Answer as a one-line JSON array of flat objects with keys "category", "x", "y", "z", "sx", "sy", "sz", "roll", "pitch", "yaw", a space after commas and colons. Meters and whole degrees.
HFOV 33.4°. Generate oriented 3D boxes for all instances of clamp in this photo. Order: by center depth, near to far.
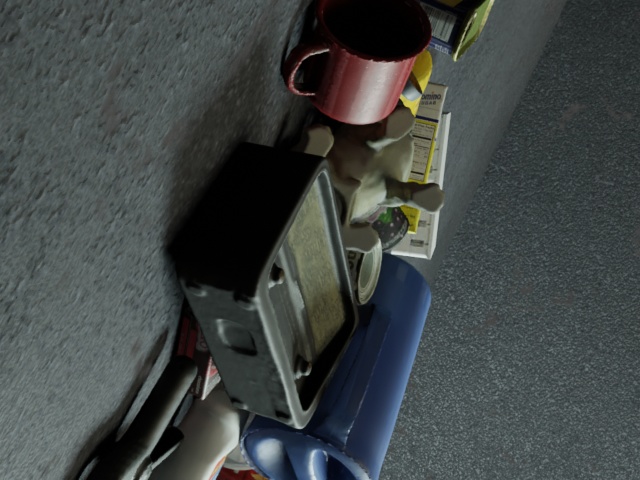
[{"category": "clamp", "x": -0.154, "y": 0.184, "z": 0.872, "sx": 0.171, "sy": 0.039, "sz": 0.120, "roll": -53, "pitch": 160, "yaw": -33}]

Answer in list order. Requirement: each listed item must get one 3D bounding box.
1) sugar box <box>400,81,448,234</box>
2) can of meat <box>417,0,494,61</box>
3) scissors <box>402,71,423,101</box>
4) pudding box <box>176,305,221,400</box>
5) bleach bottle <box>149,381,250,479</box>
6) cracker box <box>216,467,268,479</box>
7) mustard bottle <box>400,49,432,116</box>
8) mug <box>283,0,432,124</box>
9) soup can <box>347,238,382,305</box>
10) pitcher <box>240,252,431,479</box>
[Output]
[{"category": "sugar box", "x": 0.103, "y": -0.098, "z": 1.258, "sx": 0.093, "sy": 0.048, "sz": 0.176, "roll": -151, "pitch": -110, "yaw": -81}, {"category": "can of meat", "x": 0.119, "y": -0.231, "z": 1.071, "sx": 0.102, "sy": 0.084, "sz": 0.057, "roll": -49, "pitch": 162, "yaw": -54}, {"category": "scissors", "x": 0.059, "y": -0.192, "z": 1.021, "sx": 0.016, "sy": 0.096, "sz": 0.202, "roll": -37, "pitch": -152, "yaw": 14}, {"category": "pudding box", "x": -0.083, "y": 0.071, "z": 0.935, "sx": 0.113, "sy": 0.039, "sz": 0.090, "roll": -52, "pitch": 163, "yaw": -50}, {"category": "bleach bottle", "x": -0.131, "y": 0.228, "z": 0.978, "sx": 0.251, "sy": 0.068, "sz": 0.102, "roll": -62, "pitch": 170, "yaw": -2}, {"category": "cracker box", "x": -0.073, "y": 0.344, "z": 1.151, "sx": 0.164, "sy": 0.214, "sz": 0.072, "roll": -64, "pitch": 171, "yaw": 4}, {"category": "mustard bottle", "x": 0.070, "y": -0.112, "z": 1.159, "sx": 0.096, "sy": 0.058, "sz": 0.192, "roll": -59, "pitch": 166, "yaw": -49}, {"category": "mug", "x": 0.023, "y": -0.143, "z": 0.846, "sx": 0.117, "sy": 0.093, "sz": 0.082, "roll": -21, "pitch": 152, "yaw": -27}, {"category": "soup can", "x": 0.000, "y": 0.019, "z": 0.998, "sx": 0.068, "sy": 0.102, "sz": 0.068, "roll": 12, "pitch": 90, "yaw": -71}, {"category": "pitcher", "x": 0.030, "y": 0.124, "z": 1.042, "sx": 0.145, "sy": 0.149, "sz": 0.242, "roll": 56, "pitch": 44, "yaw": -35}]
